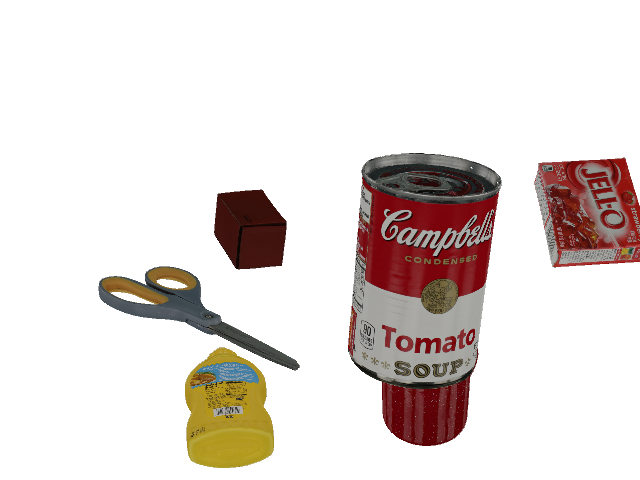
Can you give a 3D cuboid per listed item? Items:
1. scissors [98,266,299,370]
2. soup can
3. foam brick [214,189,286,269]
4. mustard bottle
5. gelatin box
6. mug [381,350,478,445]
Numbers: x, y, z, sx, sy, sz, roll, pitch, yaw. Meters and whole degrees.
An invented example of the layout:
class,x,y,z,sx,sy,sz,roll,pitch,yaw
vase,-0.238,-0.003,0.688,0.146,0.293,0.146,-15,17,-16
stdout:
class,x,y,z,sx,sy,sz,roll,pitch,yaw
scissors,-0.091,0.060,0.899,0.202,0.016,0.096,16,24,19
soup can,0.050,0.014,0.536,0.068,0.102,0.068,4,21,-2
foam brick,-0.074,-0.012,1.108,0.052,0.051,0.078,-5,30,-22
mustard bottle,-0.110,0.184,1.249,0.096,0.058,0.191,-5,29,-6
gelatin box,0.216,-0.024,0.855,0.073,0.089,0.030,-3,-34,-1
mug,0.108,0.134,1.015,0.093,0.081,0.117,27,43,37
